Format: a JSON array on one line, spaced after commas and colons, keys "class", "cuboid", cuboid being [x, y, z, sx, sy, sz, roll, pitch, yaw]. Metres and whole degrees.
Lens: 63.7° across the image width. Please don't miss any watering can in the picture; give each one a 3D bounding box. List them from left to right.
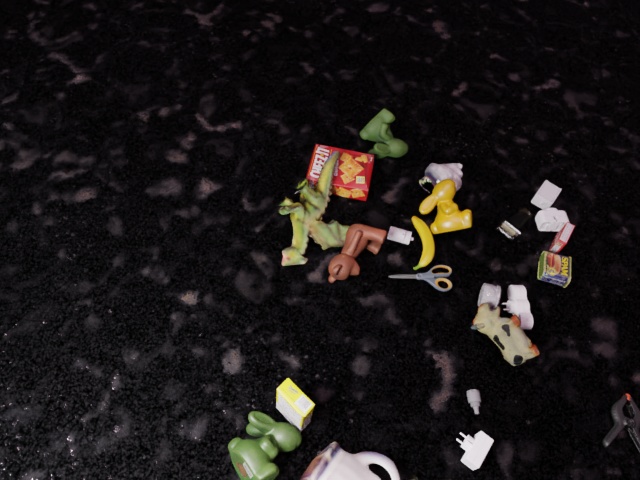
[{"class": "watering can", "cuboid": [0.038, 0.629, 1.186, 0.226, 0.101, 0.353, 35, 60, 17]}]

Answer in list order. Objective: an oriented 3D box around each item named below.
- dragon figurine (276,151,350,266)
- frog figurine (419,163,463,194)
[{"class": "dragon figurine", "cuboid": [0.005, -0.083, 1.643, 0.241, 0.121, 0.416, 47, 69, -9]}, {"class": "frog figurine", "cuboid": [0.436, -0.221, 1.770, 0.160, 0.120, 0.139, -36, 47, -12]}]
